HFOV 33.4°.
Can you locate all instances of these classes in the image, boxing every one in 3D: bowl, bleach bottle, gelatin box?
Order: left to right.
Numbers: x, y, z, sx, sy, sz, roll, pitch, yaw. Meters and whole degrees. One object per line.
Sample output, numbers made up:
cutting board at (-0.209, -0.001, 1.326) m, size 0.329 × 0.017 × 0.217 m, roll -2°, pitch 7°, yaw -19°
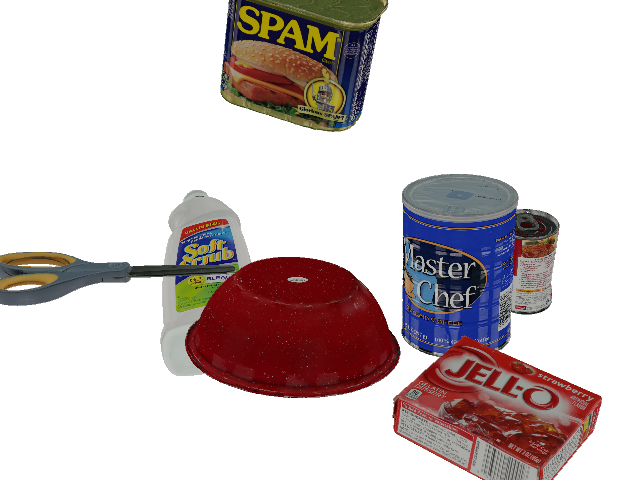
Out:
bleach bottle at (-0.123, 0.029, 1.102) m, size 0.102 × 0.068 × 0.251 m, roll -9°, pitch 37°, yaw -8°
bowl at (-0.019, 0.054, 0.790) m, size 0.162 × 0.055 × 0.162 m, roll 3°, pitch 21°, yaw -1°
gelatin box at (0.095, 0.094, 0.578) m, size 0.089 × 0.030 × 0.073 m, roll 24°, pitch 37°, yaw 30°

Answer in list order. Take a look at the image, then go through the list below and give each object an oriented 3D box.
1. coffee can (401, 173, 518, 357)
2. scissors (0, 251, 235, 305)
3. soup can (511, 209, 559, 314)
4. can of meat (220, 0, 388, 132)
coffee can at (0.125, 0.022, 0.972) m, size 0.103 × 0.140 × 0.103 m, roll -2°, pitch 24°, yaw 0°
scissors at (-0.179, 0.033, 0.871) m, size 0.202 × 0.016 × 0.096 m, roll 4°, pitch 23°, yaw 12°
soup can at (0.234, 0.024, 1.215) m, size 0.068 × 0.102 × 0.068 m, roll -2°, pitch 30°, yaw 1°
can of meat at (-0.014, -0.126, 0.700) m, size 0.102 × 0.084 × 0.057 m, roll 19°, pitch 38°, yaw 12°
